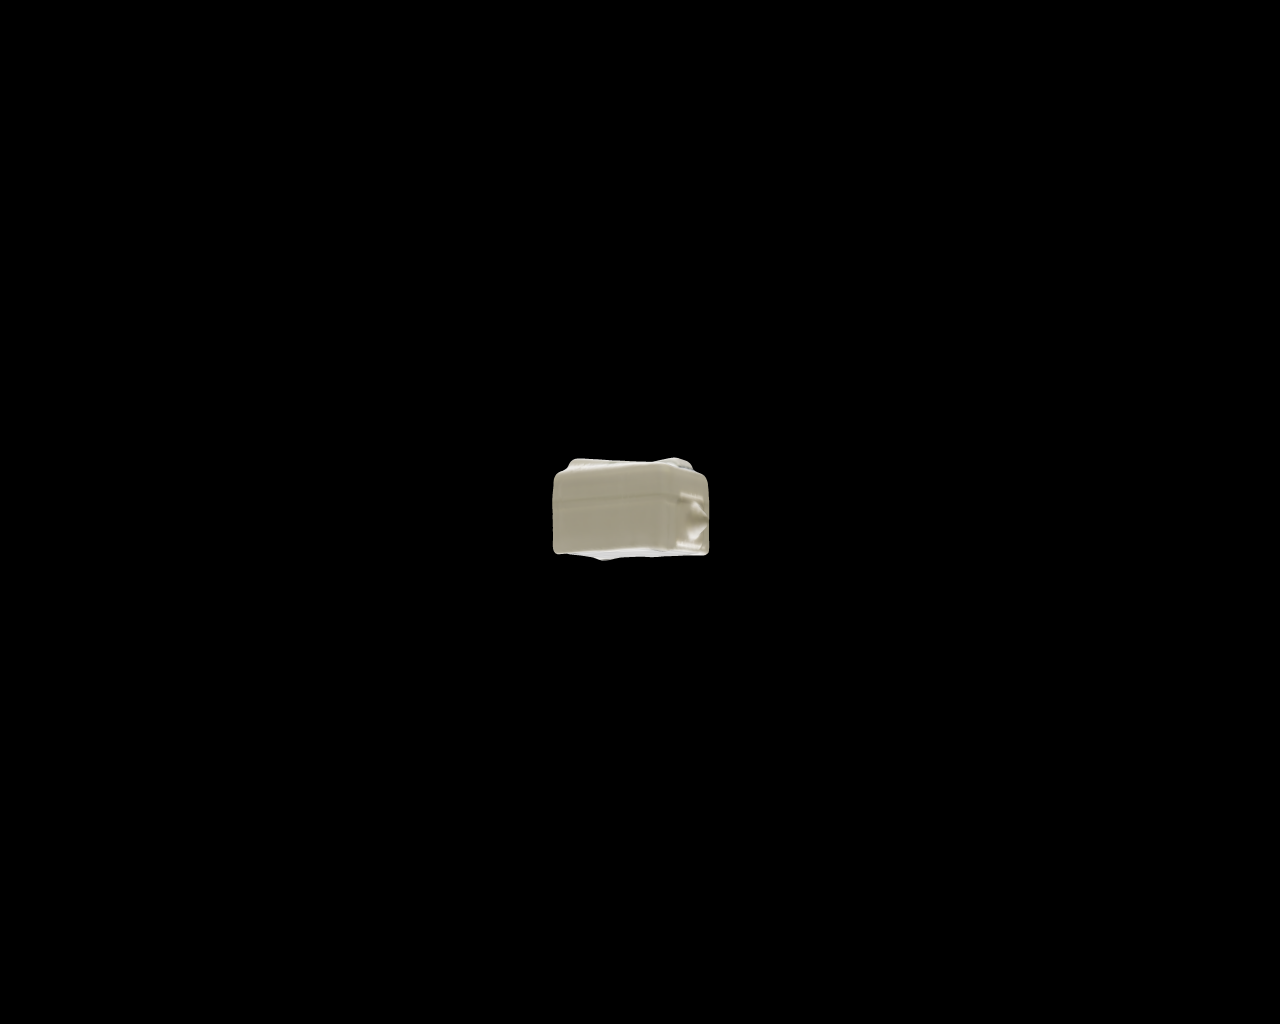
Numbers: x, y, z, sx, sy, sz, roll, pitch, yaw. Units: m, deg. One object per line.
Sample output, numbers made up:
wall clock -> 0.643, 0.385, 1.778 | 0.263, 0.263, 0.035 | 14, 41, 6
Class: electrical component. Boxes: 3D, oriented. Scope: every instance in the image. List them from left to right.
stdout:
electrical component -> 0.001, -0.003, 0.650 | 0.096, 0.061, 0.062 | -4, -7, 29
